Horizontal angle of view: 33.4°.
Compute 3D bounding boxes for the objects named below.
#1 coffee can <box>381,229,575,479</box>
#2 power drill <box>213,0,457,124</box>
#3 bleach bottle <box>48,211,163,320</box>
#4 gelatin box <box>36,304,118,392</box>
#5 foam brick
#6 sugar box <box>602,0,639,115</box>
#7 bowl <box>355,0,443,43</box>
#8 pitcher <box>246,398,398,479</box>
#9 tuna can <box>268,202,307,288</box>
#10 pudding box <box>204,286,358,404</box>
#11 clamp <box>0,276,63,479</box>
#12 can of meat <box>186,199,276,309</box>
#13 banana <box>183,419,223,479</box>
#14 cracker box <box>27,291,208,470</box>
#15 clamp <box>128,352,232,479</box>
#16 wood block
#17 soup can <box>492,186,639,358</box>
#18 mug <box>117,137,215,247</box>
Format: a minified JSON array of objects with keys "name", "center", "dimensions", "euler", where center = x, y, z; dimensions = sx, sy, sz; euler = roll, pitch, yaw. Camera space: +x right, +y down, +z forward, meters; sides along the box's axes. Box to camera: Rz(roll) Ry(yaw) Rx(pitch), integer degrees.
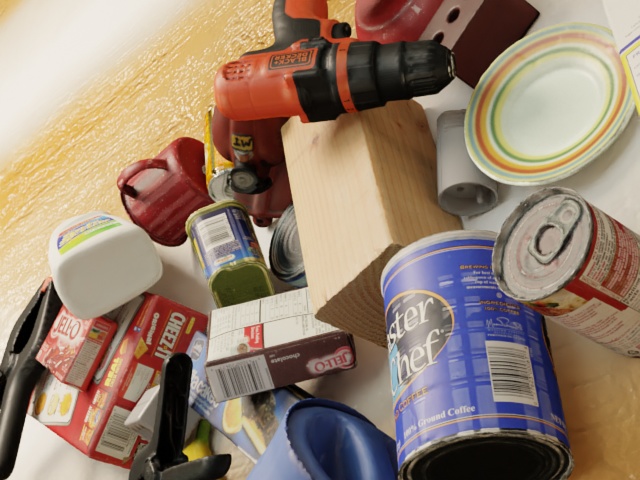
[{"name":"coffee can","center":[0.093,0.079,0.658],"dimensions":[0.103,0.102,0.140],"euler":[-36,42,36]},{"name":"power drill","center":[0.018,-0.170,0.833],"dimensions":[0.185,0.057,0.187],"euler":[-3,47,16]},{"name":"bleach bottle","center":[-0.238,0.014,1.092],"dimensions":[0.102,0.068,0.251],"euler":[-28,17,-17]},{"name":"gelatin box","center":[-0.239,0.099,1.043],"dimensions":[0.089,0.030,0.073],"euler":[20,83,57]},{"name":"foam brick","center":[0.121,-0.164,0.836],"dimensions":[0.078,0.051,0.053],"euler":[-57,33,10]},{"name":"sugar box","center":[0.235,-0.114,0.649],"dimensions":[0.093,0.048,0.176],"euler":[-36,38,35]},{"name":"bowl","center":[0.080,-0.210,0.923],"dimensions":[0.162,0.055,0.162],"euler":[-33,44,38]},{"name":"pitcher","center":[-0.029,0.235,0.690],"dimensions":[0.243,0.149,0.145],"euler":[-56,38,17]},{"name":"tuna can","center":[-0.006,0.001,0.915],"dimensions":[0.086,0.033,0.086],"euler":[-34,43,38]},{"name":"pudding box","center":[-0.031,0.076,0.823],"dimensions":[0.113,0.039,0.090],"euler":[-13,23,3]},{"name":"clamp","center":[-0.313,0.142,1.116],"dimensions":[0.165,0.036,0.210],"euler":[26,89,59]},{"name":"can of meat","center":[-0.072,0.030,0.930],"dimensions":[0.057,0.102,0.084],"euler":[-20,42,-4]},{"name":"banana","center":[-0.075,0.202,0.869],"dimensions":[0.198,0.037,0.069],"euler":[17,83,57]},{"name":"cracker box","center":[-0.214,0.127,1.086],"dimensions":[0.214,0.072,0.164],"euler":[9,74,57]},{"name":"clamp","center":[-0.119,0.191,0.861],"dimensions":[0.120,0.039,0.172],"euler":[56,134,52]},{"name":"wood block","center":[0.040,-0.029,0.821],"dimensions":[0.091,0.090,0.206],"euler":[-43,38,30]},{"name":"soup can","center":[0.157,0.021,0.609],"dimensions":[0.069,0.102,0.068],"euler":[-34,43,38]},{"name":"mug","center":[-0.153,-0.055,1.091],"dimensions":[0.082,0.117,0.093],"euler":[-37,53,28]}]
